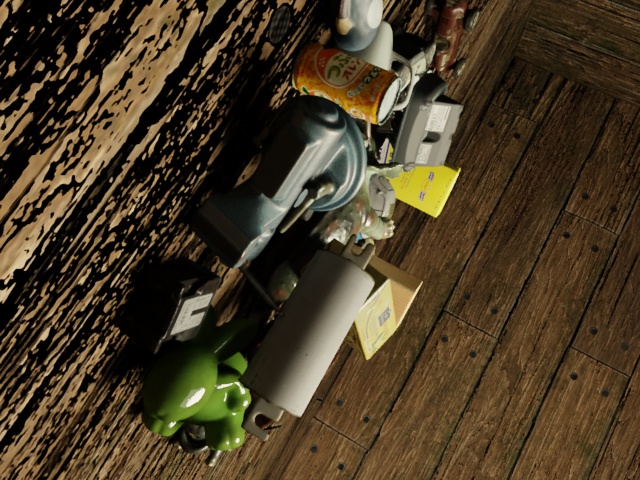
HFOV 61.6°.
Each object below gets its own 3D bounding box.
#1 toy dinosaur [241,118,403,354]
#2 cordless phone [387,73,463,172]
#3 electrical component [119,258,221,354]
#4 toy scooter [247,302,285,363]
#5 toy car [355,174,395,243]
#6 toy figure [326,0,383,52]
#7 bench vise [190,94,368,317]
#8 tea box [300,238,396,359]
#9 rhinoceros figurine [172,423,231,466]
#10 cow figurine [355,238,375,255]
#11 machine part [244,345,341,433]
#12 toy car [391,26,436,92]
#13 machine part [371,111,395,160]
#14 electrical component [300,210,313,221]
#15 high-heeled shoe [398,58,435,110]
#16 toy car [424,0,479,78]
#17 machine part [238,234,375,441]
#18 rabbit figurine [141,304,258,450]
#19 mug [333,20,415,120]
[{"bbox_3d":[-0.009,0.000,0.764,0.405,0.131,0.192,-54,153,-13],"label":"toy dinosaur"},{"bbox_3d":[0.142,-0.210,0.859,0.184,0.089,0.146,-107,-160,-47],"label":"cordless phone"},{"bbox_3d":[-0.136,0.060,0.532,0.074,0.048,0.119,-63,165,6],"label":"electrical component"},{"bbox_3d":[-0.058,0.147,0.910,0.184,0.075,0.135,-45,-153,34],"label":"toy scooter"},{"bbox_3d":[0.075,-0.062,0.914,0.109,0.103,0.161,-14,114,-70],"label":"toy car"},{"bbox_3d":[0.032,-0.254,0.524,0.154,0.058,0.064,78,3,-67],"label":"toy figure"},{"bbox_3d":[-0.020,-0.063,0.577,0.240,0.129,0.223,-37,157,-53],"label":"bench vise"},{"bbox_3d":[0.043,0.083,0.721,0.068,0.098,0.169,-45,153,-14],"label":"tea box"},{"bbox_3d":[-0.160,0.272,0.807,0.112,0.073,0.190,-59,167,-6],"label":"rhinoceros figurine"},{"bbox_3d":[0.069,0.086,1.076,0.085,0.127,0.194,8,89,-71],"label":"cow figurine"},{"bbox_3d":[-0.048,0.181,0.735,0.179,0.056,0.179,-42,179,-1],"label":"machine part"},{"bbox_3d":[0.105,-0.252,0.754,0.202,0.074,0.056,-47,160,-48],"label":"toy car"},{"bbox_3d":[0.086,-0.180,0.836,0.039,0.084,0.138,-14,156,-14],"label":"machine part"},{"bbox_3d":[-0.015,-0.073,0.682,0.094,0.063,0.021,-60,166,-16],"label":"electrical component"},{"bbox_3d":[0.159,-0.230,1.000,0.145,0.086,0.248,-45,155,-41],"label":"high-heeled shoe"},{"bbox_3d":[0.224,-0.358,0.963,0.053,0.089,0.202,-60,168,-13],"label":"toy car"},{"bbox_3d":[-0.013,0.099,0.587,0.243,0.079,0.079,-58,166,-13],"label":"machine part"},{"bbox_3d":[-0.126,0.151,0.587,0.170,0.121,0.159,80,34,-74],"label":"rabbit figurine"},{"bbox_3d":[0.057,-0.201,0.627,0.081,0.110,0.107,2,102,-71],"label":"mug"}]
